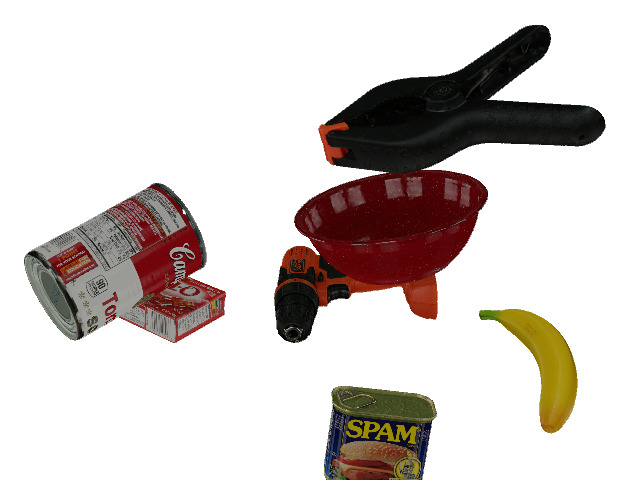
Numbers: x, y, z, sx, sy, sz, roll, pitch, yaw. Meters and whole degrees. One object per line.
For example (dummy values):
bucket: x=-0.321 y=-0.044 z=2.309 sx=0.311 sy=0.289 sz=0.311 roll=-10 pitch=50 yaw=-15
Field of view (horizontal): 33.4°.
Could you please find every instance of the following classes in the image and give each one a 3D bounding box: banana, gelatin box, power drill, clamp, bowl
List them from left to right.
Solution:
gelatin box: x=-0.148 y=0.059 z=1.029 sx=0.089 sy=0.030 sz=0.073 roll=20 pitch=29 yaw=30
power drill: x=0.040 y=0.059 z=1.240 sx=0.187 sy=0.057 sz=0.184 roll=-1 pitch=28 yaw=2
bowl: x=0.062 y=-0.007 z=0.891 sx=0.162 sy=0.055 sz=0.162 roll=-10 pitch=21 yaw=4
clamp: x=0.088 y=-0.076 z=0.666 sx=0.171 sy=0.039 sz=0.120 roll=-23 pitch=34 yaw=-2
banana: x=0.234 y=0.129 z=1.136 sx=0.069 sy=0.037 sz=0.198 roll=-25 pitch=34 yaw=2

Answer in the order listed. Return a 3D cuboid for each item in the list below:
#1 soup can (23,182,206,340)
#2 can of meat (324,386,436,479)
soup can: x=-0.137 y=0.013 z=0.715 sx=0.102 sy=0.068 sz=0.069 roll=-32 pitch=16 yaw=-27
can of meat: x=0.056 y=0.195 z=1.044 sx=0.102 sy=0.084 sz=0.057 roll=7 pitch=16 yaw=-3
